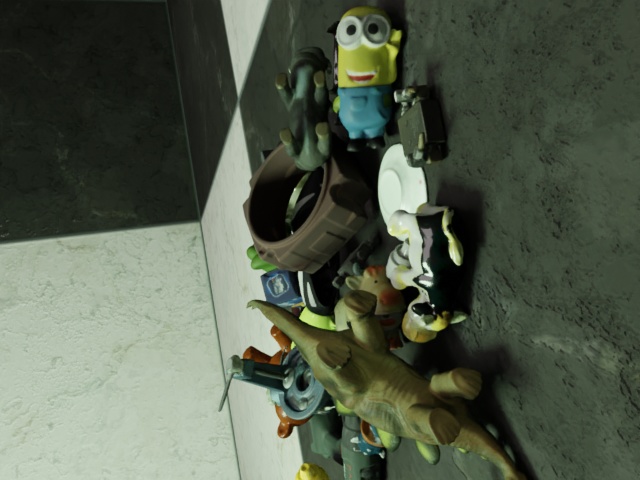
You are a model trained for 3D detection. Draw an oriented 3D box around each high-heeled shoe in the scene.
[{"bbox_3d":[-0.002,-0.003,0.891,0.145,0.086,0.248,-151,59,-84],"label":"high-heeled shoe"}]

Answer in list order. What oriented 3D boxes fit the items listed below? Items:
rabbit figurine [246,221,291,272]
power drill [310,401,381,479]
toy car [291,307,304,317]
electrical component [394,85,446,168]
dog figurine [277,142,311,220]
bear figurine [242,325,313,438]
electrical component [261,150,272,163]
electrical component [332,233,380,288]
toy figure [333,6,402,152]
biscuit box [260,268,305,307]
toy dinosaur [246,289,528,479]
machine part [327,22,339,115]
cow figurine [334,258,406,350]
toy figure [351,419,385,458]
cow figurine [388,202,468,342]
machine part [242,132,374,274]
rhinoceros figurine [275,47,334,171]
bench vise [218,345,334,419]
[{"bbox_3d":[-0.064,0.010,1.073,0.170,0.159,0.121,-6,81,56],"label":"rabbit figurine"},{"bbox_3d":[0.048,0.356,0.970,0.207,0.086,0.231,3,102,63],"label":"power drill"},{"bbox_3d":[-0.031,0.175,1.147,0.089,0.053,0.202,18,118,64],"label":"toy car"},{"bbox_3d":[0.113,-0.134,0.630,0.078,0.045,0.102,170,92,-70],"label":"electrical component"},{"bbox_3d":[-0.055,-0.131,1.067,0.172,0.121,0.190,29,110,63],"label":"dog figurine"},{"bbox_3d":[-0.071,0.269,1.035,0.132,0.120,0.196,46,-170,-17],"label":"bear figurine"},{"bbox_3d":[-0.089,-0.167,1.153,0.119,0.075,0.048,100,154,-51],"label":"electrical component"},{"bbox_3d":[0.054,0.032,0.810,0.021,0.094,0.063,40,156,0],"label":"electrical component"},{"bbox_3d":[0.057,-0.212,0.711,0.089,0.082,0.180,-128,31,-66],"label":"toy figure"},{"bbox_3d":[-0.043,0.087,0.984,0.202,0.063,0.059,25,-134,-73],"label":"biscuit box"},{"bbox_3d":[0.052,0.166,0.671,0.472,0.105,0.198,34,151,32],"label":"toy dinosaur"},{"bbox_3d":[0.036,-0.259,0.819,0.084,0.039,0.138,-140,44,-70],"label":"machine part"},{"bbox_3d":[0.073,0.100,0.782,0.195,0.085,0.127,135,124,-72],"label":"cow figurine"},{"bbox_3d":[0.097,0.282,0.811,0.064,0.058,0.154,48,144,21],"label":"toy figure"},{"bbox_3d":[0.133,0.044,0.615,0.098,0.068,0.167,14,112,63],"label":"cow figurine"},{"bbox_3d":[-0.027,-0.066,0.855,0.201,0.087,0.202,-45,44,23],"label":"machine part"},{"bbox_3d":[-0.012,-0.195,0.769,0.112,0.073,0.190,43,-139,-66],"label":"rhinoceros figurine"},{"bbox_3d":[-0.057,0.221,0.858,0.224,0.240,0.129,-10,63,49],"label":"bench vise"}]
